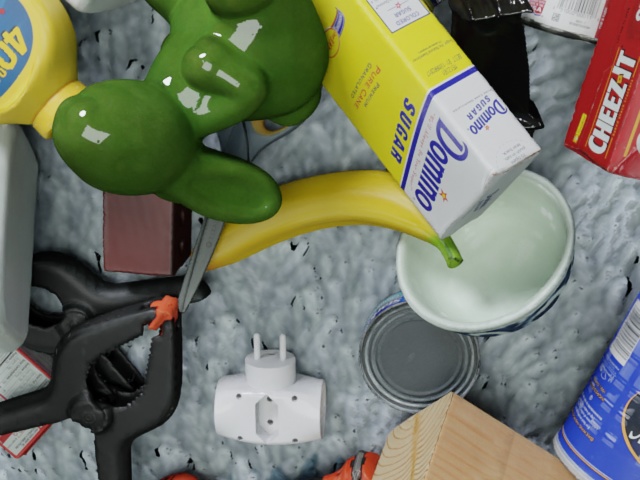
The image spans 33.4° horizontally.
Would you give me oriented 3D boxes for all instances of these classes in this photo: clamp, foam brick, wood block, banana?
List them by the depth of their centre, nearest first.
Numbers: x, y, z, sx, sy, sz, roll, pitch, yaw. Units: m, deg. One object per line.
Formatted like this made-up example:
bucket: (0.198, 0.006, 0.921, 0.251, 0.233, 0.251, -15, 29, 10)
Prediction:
banana: (0.002, -0.015, 0.728, 0.198, 0.069, 0.037, -2, 145, 24)
wood block: (0.141, 0.206, 0.736, 0.206, 0.090, 0.090, 33, 141, -9)
foam brick: (-0.120, -0.019, 0.748, 0.051, 0.053, 0.078, 5, 107, 5)
clamp: (-0.156, 0.128, 0.770, 0.164, 0.036, 0.210, 41, 110, -10)
clamp: (-0.172, 0.066, 0.787, 0.171, 0.039, 0.120, 14, 103, 4)

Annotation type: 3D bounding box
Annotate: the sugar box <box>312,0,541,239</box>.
sugar box: (0.051, -0.094, 0.660, 0.048, 0.093, 0.176, -29, 77, -24)

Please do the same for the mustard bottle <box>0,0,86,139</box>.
mustard bottle: (-0.208, -0.129, 0.653, 0.191, 0.058, 0.096, 45, 112, -6)

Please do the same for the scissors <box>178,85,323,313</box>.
scissors: (-0.074, -0.058, 0.730, 0.096, 0.016, 0.202, 36, 93, 4)

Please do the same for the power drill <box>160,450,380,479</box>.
power drill: (-0.023, 0.248, 0.808, 0.188, 0.057, 0.184, -18, 103, 11)

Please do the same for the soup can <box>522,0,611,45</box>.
soup can: (0.169, -0.177, 0.661, 0.068, 0.068, 0.102, 15, 107, 2)

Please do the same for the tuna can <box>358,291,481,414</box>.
tuna can: (0.071, 0.078, 0.762, 0.086, 0.033, 0.086, 2, 106, 6)

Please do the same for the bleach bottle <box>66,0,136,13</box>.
bleach bottle: (-0.213, -0.251, 0.680, 0.251, 0.102, 0.068, 41, 115, 1)

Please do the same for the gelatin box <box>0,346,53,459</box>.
gelatin box: (-0.236, 0.111, 0.810, 0.089, 0.030, 0.073, 42, 105, -4)

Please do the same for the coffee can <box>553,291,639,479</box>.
coffee can: (0.234, 0.103, 0.714, 0.103, 0.102, 0.140, 25, 106, -1)

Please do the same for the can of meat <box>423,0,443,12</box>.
can of meat: (0.072, -0.207, 0.671, 0.084, 0.057, 0.102, -36, 99, 13)

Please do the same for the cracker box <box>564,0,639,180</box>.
cracker box: (0.277, -0.104, 0.638, 0.213, 0.072, 0.164, 10, 108, -16)
